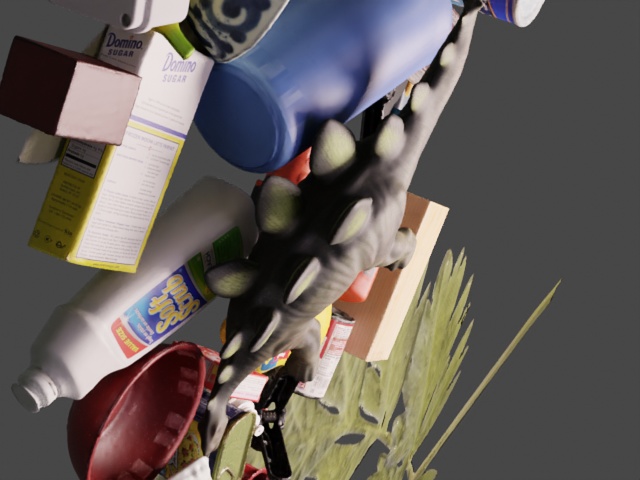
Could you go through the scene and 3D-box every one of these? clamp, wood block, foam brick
[{"bbox_3d":[0.054,-0.163,1.129,0.164,0.036,0.210,44,63,-59],"label":"clamp"},{"bbox_3d":[0.071,0.037,1.317,0.090,0.091,0.206,10,102,-68],"label":"wood block"},{"bbox_3d":[-0.163,-0.096,0.698,0.078,0.053,0.051,2,110,-66],"label":"foam brick"},{"bbox_3d":[-0.053,0.182,1.146,0.172,0.039,0.120,-160,-97,-72],"label":"clamp"}]

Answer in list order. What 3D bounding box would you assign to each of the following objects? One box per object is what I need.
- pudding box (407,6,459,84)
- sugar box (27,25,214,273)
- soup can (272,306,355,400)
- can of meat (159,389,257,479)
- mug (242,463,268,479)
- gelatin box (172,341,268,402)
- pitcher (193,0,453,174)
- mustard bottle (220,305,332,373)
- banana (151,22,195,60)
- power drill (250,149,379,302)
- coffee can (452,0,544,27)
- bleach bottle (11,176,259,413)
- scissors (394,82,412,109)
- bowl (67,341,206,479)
[{"bbox_3d":[0.101,-0.220,1.118,0.113,0.039,0.090,30,66,-49],"label":"pudding box"},{"bbox_3d":[-0.144,-0.067,0.783,0.093,0.048,0.176,16,94,-68],"label":"sugar box"},{"bbox_3d":[-0.008,0.128,1.256,0.068,0.069,0.102,8,105,-67],"label":"soup can"},{"bbox_3d":[-0.119,0.200,1.053,0.057,0.084,0.102,-27,136,-58],"label":"can of meat"},{"bbox_3d":[-0.105,0.268,1.155,0.117,0.082,0.093,-18,128,-62],"label":"mug"},{"bbox_3d":[-0.100,0.128,1.039,0.030,0.073,0.089,-66,158,-2],"label":"gelatin box"},{"bbox_3d":[-0.004,-0.153,0.926,0.242,0.145,0.149,-42,132,-38],"label":"pitcher"},{"bbox_3d":[-0.053,0.094,1.133,0.096,0.058,0.191,-65,158,9],"label":"mustard bottle"},{"bbox_3d":[-0.088,-0.223,0.731,0.037,0.069,0.198,177,-67,-75],"label":"banana"},{"bbox_3d":[-0.007,0.001,1.086,0.187,0.057,0.184,34,76,-52],"label":"power drill"},{"bbox_3d":[0.170,-0.298,1.140,0.102,0.140,0.103,-49,152,-37],"label":"coffee can"},{"bbox_3d":[-0.149,0.053,0.871,0.250,0.068,0.102,-45,151,-37],"label":"bleach bottle"},{"bbox_3d":[0.093,-0.143,1.289,0.096,0.016,0.202,-3,114,-66],"label":"scissors"},{"bbox_3d":[-0.168,0.150,0.924,0.162,0.055,0.162,-50,155,-34],"label":"bowl"}]
